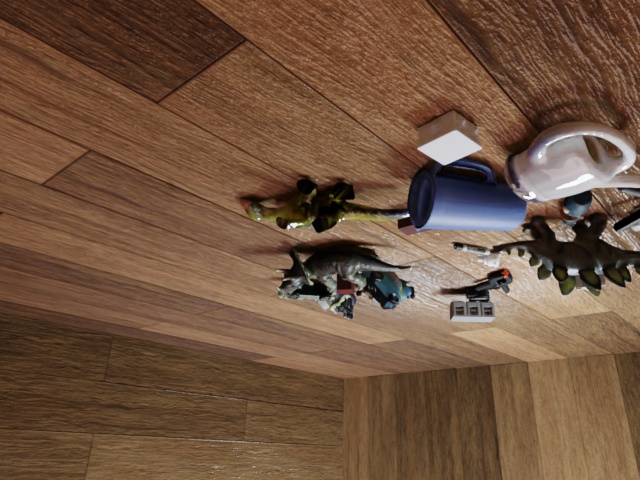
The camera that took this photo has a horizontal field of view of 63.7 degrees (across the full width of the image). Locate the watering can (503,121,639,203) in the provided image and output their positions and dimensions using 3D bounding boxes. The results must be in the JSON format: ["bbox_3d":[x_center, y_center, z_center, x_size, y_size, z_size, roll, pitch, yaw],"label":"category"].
[{"bbox_3d":[0.515,-0.134,1.026,0.345,0.106,0.222,21,151,-36],"label":"watering can"}]

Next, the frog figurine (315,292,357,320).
[{"bbox_3d":[0.056,0.216,1.937,0.137,0.122,0.161,8,-167,-33],"label":"frog figurine"}]

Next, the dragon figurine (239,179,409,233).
[{"bbox_3d":[0.004,-0.064,1.280,0.410,0.123,0.241,7,174,-8],"label":"dragon figurine"}]
